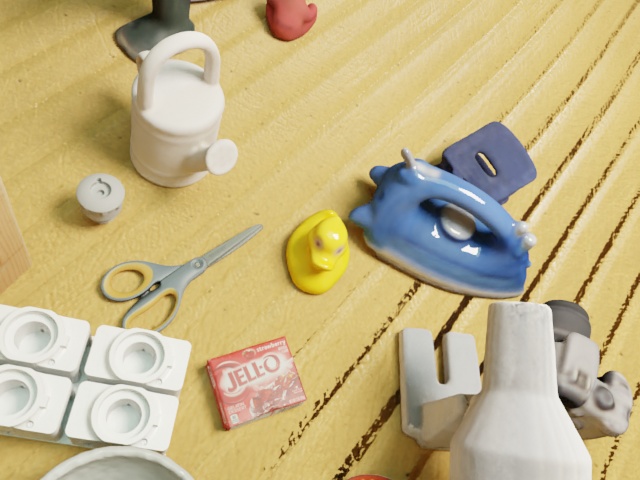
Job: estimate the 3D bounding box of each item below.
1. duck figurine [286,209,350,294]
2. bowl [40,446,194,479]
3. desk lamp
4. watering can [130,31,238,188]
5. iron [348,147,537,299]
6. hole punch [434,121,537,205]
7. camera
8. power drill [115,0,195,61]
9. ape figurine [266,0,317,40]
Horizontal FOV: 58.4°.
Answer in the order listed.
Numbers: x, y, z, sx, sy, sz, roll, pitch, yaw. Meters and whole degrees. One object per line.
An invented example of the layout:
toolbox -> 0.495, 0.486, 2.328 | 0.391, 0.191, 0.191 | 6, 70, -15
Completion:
duck figurine -> 0.006, 0.002, 0.671 | 0.077, 0.086, 0.104 | 18, 59, -9
bowl -> -0.175, 0.264, 0.479 | 0.168, 0.074, 0.167 | 8, 61, -15
desk lamp -> 0.162, 0.158, 0.567 | 0.118, 0.213, 0.203 | 8, 61, -15
watering can -> -0.151, -0.145, 0.631 | 0.173, 0.194, 0.101 | 36, 58, 2
iron -> 0.175, -0.019, 0.707 | 0.258, 0.141, 0.119 | 27, 58, -3
hole punch -> 0.227, -0.095, 0.794 | 0.101, 0.091, 0.108 | -24, 73, -28
camera -> 0.303, 0.147, 0.688 | 0.143, 0.100, 0.137 | 28, 58, -3
power drill -> -0.199, -0.318, 0.697 | 0.075, 0.208, 0.230 | 43, 59, 7
ape figurine -> -0.040, -0.345, 0.834 | 0.078, 0.092, 0.076 | 27, 58, -3
